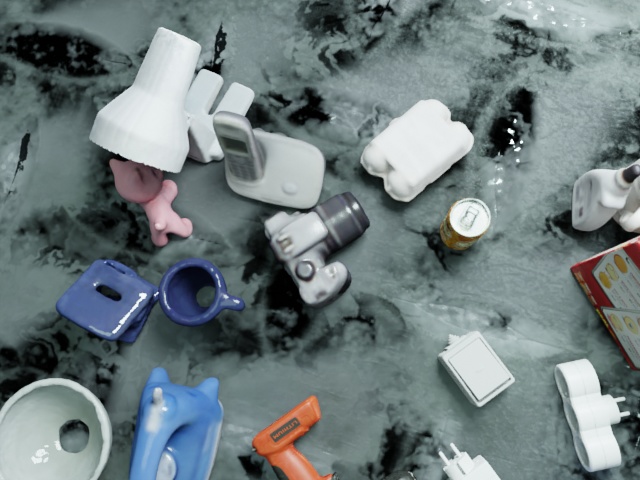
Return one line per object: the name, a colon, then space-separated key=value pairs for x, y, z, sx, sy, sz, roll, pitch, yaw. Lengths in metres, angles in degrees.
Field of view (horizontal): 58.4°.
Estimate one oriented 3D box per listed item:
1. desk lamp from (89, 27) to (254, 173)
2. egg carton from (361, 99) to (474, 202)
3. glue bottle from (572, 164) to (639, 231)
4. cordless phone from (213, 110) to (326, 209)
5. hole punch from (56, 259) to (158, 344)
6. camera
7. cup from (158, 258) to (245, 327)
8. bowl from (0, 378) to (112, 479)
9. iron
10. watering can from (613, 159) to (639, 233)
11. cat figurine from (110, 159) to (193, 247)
desk lamp: x=-0.199 y=-0.179 z=0.789 sx=0.118 sy=0.213 sz=0.203 roll=25 pitch=82 yaw=9
egg carton: x=0.139 y=-0.130 z=0.826 sx=0.150 sy=0.069 sz=0.107 roll=-41 pitch=79 yaw=-3
glue bottle: x=0.373 y=-0.064 z=0.742 sx=0.037 sy=0.173 sz=0.078 roll=7 pitch=80 yaw=6
cordless phone: x=-0.069 y=-0.113 z=0.781 sx=0.147 sy=0.185 sz=0.094 roll=11 pitch=80 yaw=7
hole punch: x=-0.298 y=0.083 z=0.811 sx=0.108 sy=0.091 sz=0.101 roll=26 pitch=83 yaw=9
camera: x=0.007 y=0.003 z=0.796 sx=0.137 sy=0.101 sz=0.143 roll=-32 pitch=79 yaw=-2
cup: x=-0.153 y=0.079 z=0.798 sx=0.117 sy=0.095 sz=0.092 roll=13 pitch=81 yaw=7
bowl: x=-0.356 y=0.274 z=0.788 sx=0.167 sy=0.075 sz=0.167 roll=-1 pitch=79 yaw=5
iron: x=-0.210 y=0.302 z=0.737 sx=0.118 sy=0.141 sz=0.258 roll=8 pitch=80 yaw=6
watering can: x=0.455 y=-0.082 z=0.728 sx=0.101 sy=0.194 sz=0.173 roll=23 pitch=82 yaw=9
cat figurine: x=-0.246 y=-0.062 z=0.820 sx=0.067 sy=0.118 sz=0.128 roll=-26 pitch=78 yaw=0
